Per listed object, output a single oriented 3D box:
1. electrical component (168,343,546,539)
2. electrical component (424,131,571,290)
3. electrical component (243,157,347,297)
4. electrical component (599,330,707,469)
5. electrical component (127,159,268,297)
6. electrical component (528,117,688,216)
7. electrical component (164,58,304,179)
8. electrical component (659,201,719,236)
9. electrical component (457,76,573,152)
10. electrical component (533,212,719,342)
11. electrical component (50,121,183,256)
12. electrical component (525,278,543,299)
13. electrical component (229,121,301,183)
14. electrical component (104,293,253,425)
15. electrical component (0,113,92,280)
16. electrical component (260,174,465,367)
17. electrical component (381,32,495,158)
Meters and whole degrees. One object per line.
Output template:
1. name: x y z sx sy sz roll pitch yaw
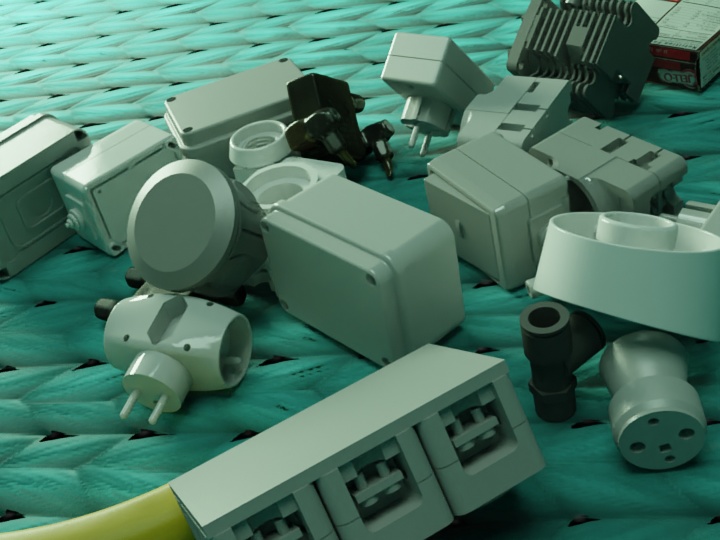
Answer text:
1. electrical component: -0.002 0.098 0.499 0.150 0.061 0.089 -27 9 -17
2. electrical component: 0.088 -0.033 0.665 0.061 0.061 0.096 -26 38 -16
3. electrical component: -0.048 -0.034 0.715 0.050 0.055 0.089 12 43 31
4. electrical component: 0.144 0.064 0.530 0.045 0.045 0.055 -8 37 9
5. electrical component: -0.098 -0.023 0.658 0.080 0.051 0.080 -7 76 28
6. electrical component: 0.152 -0.052 0.677 0.056 0.050 0.089 -31 39 -22
7. electrical component: -0.087 -0.111 0.831 0.113 0.057 0.078 -21 37 -10
8. electrical component: 0.205 -0.018 0.617 0.077 0.047 0.065 15 45 34
9. electrical component: 0.106 -0.093 0.747 0.056 0.050 0.089 11 43 30
10. electrical component: 0.142 0.005 0.562 0.099 0.064 0.099 5 14 -1
11. electrical component: -0.179 -0.059 0.788 0.096 0.061 0.061 -36 41 -27
12. electrical component: 0.127 0.002 0.628 0.061 0.035 0.035 -19 36 -2
13. electrical component: -0.066 -0.074 0.775 0.066 0.055 0.048 4 40 23
14. electrical component: -0.113 0.056 0.628 0.077 0.043 0.079 7 50 20
15. electrical component: -0.252 -0.057 0.796 0.057 0.078 0.113 22 49 36
16. electrical component: 0.000 0.000 0.636 0.057 0.078 0.113 -34 40 -29
17. electrical component: 0.053 -0.122 0.792 0.047 0.083 0.075 14 83 33
